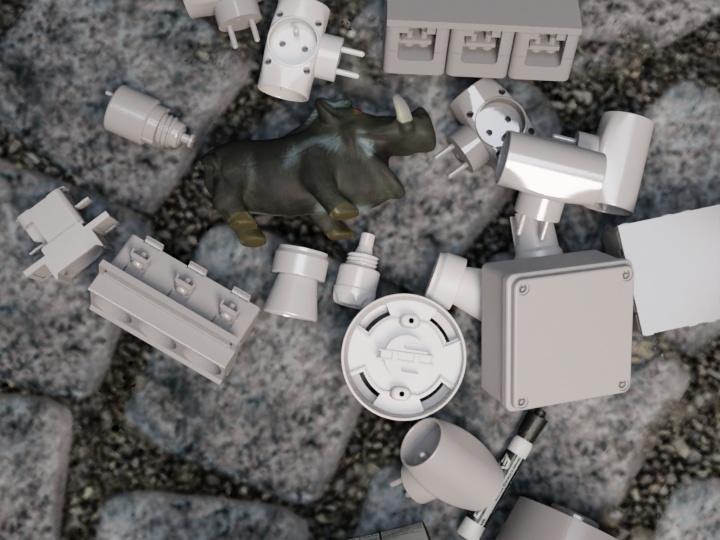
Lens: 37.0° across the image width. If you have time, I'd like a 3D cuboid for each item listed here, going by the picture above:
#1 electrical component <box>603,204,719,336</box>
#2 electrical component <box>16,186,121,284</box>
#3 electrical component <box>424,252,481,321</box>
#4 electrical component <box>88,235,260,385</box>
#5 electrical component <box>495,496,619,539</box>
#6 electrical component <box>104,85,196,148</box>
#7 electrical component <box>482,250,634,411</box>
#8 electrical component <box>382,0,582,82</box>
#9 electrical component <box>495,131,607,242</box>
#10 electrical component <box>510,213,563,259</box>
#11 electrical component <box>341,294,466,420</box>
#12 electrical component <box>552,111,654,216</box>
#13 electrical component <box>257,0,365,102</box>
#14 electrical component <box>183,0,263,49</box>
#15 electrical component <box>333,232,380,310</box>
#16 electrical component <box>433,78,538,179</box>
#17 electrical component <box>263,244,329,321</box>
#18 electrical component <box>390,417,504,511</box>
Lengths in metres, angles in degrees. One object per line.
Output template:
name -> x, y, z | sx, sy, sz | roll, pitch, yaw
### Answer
electrical component -> 0.282, -0.005, 0.868 | 0.150, 0.061, 0.089 | -12, 86, -2
electrical component -> -0.240, -0.028, 0.871 | 0.081, 0.042, 0.063 | -37, 84, -4
electrical component -> 0.084, 0.014, 0.872 | 0.055, 0.045, 0.045 | 20, 86, 1
electrical component -> -0.146, 0.029, 0.856 | 0.121, 0.078, 0.063 | 30, 64, 1
electrical component -> 0.155, 0.218, 0.834 | 0.099, 0.099, 0.064 | 25, 80, 1
electrical component -> -0.172, -0.121, 0.879 | 0.078, 0.040, 0.040 | 24, 86, 1
electrical component -> 0.153, 0.045, 0.838 | 0.109, 0.056, 0.108 | -7, 105, -19
electrical component -> 0.095, -0.202, 0.866 | 0.150, 0.061, 0.089 | 3, 53, -1
electrical component -> 0.144, -0.062, 0.841 | 0.077, 0.043, 0.079 | 13, 105, -3
electrical component -> 0.143, -0.024, 0.879 | 0.040, 0.040, 0.046 | -9, 81, -2
electrical component -> 0.035, 0.069, 0.857 | 0.099, 0.064, 0.099 | 0, 86, -1
electrical component -> 0.194, -0.091, 0.882 | 0.079, 0.043, 0.077 | 14, 86, 0
electrical component -> -0.037, -0.177, 0.883 | 0.079, 0.044, 0.077 | 14, 86, -1
electrical component -> -0.104, -0.222, 0.884 | 0.077, 0.044, 0.079 | -17, 87, 1
electrical component -> 0.000, 0.000, 0.877 | 0.035, 0.035, 0.061 | 13, 81, 0
electrical component -> 0.098, -0.106, 0.880 | 0.079, 0.044, 0.077 | -36, 87, -4
electrical component -> -0.051, 0.010, 0.869 | 0.045, 0.045, 0.055 | 12, 85, 0
electrical component -> 0.060, 0.161, 0.855 | 0.079, 0.043, 0.077 | -32, 125, 31
